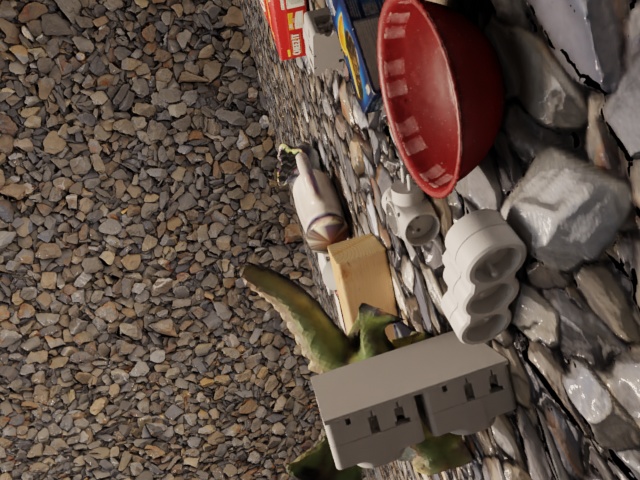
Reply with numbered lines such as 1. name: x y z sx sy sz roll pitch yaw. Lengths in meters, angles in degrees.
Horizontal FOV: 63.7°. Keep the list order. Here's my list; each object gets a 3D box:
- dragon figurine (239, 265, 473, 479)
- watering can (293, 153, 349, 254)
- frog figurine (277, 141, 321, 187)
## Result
1. dragon figurine: 0.041 0.201 0.644 0.122 0.408 0.244 9 77 67
2. watering can: 0.004 -0.063 1.250 0.340 0.104 0.229 69 -177 -59
3. frog figurine: -0.035 -0.194 1.386 0.159 0.121 0.139 9 -120 -57
